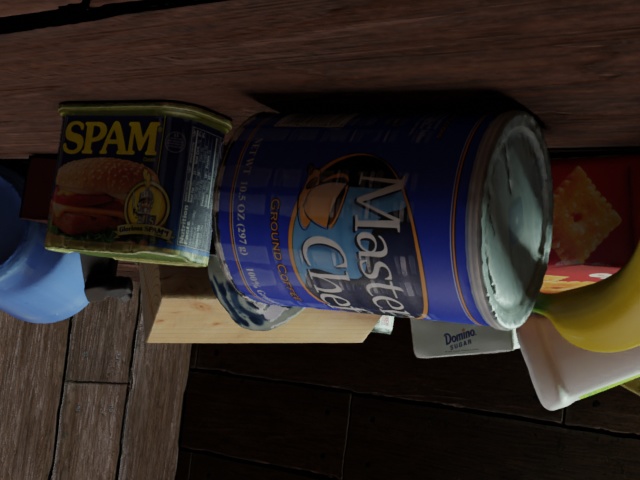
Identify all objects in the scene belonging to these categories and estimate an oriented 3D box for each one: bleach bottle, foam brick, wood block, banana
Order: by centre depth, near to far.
[{"bbox_3d":[0.152,0.009,0.509,0.069,0.037,0.198,29,148,3],"label":"banana"},{"bbox_3d":[0.267,0.048,0.738,0.251,0.068,0.102,-21,171,14],"label":"bleach bottle"},{"bbox_3d":[-0.189,-0.035,0.844,0.053,0.051,0.078,4,174,31],"label":"foam brick"},{"bbox_3d":[-0.051,0.036,0.961,0.205,0.091,0.090,1,148,-19],"label":"wood block"}]

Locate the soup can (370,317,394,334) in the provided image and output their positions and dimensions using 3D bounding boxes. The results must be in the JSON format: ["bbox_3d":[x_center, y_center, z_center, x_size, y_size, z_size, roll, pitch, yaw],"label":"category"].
[{"bbox_3d":[0.050,0.048,1.155,0.068,0.102,0.068,6,175,0],"label":"soup can"}]

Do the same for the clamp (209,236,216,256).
[{"bbox_3d":[-0.005,0.001,0.752,0.165,0.036,0.209,6,-176,39],"label":"clamp"}]

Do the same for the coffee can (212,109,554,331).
[{"bbox_3d":[0.032,-0.013,0.529,0.140,0.103,0.102,4,174,29],"label":"coffee can"}]

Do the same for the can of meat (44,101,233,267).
[{"bbox_3d":[-0.105,-0.031,0.607,0.102,0.084,0.057,4,174,30],"label":"can of meat"}]

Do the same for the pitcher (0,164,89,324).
[{"bbox_3d":[-0.275,-0.002,0.993,0.145,0.149,0.243,21,172,2],"label":"pitcher"}]

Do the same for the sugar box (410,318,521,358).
[{"bbox_3d":[0.157,0.080,0.991,0.093,0.048,0.176,-8,178,25],"label":"sugar box"}]

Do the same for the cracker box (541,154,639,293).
[{"bbox_3d":[0.175,-0.001,0.644,0.214,0.072,0.163,1,173,39],"label":"cracker box"}]
